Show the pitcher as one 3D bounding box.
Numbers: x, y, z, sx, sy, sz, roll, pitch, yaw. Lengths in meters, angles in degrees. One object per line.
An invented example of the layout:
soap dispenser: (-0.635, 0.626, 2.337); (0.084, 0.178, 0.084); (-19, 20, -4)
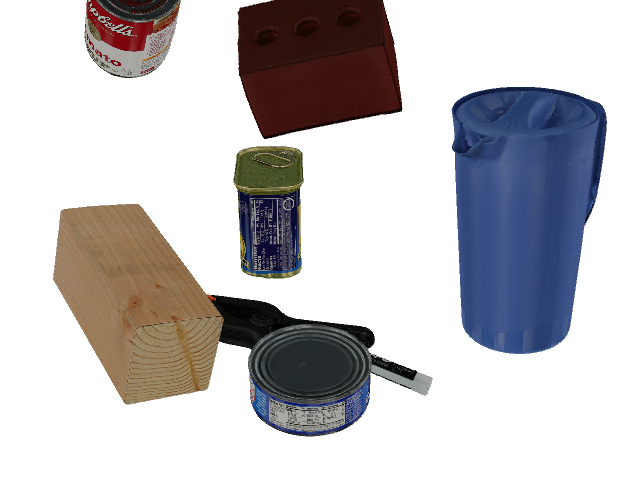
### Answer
pitcher: (0.200, -0.021, 1.029); (0.149, 0.243, 0.145); (1, 27, 8)

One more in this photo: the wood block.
wood block: (-0.185, 0.055, 1.053); (0.090, 0.091, 0.206); (-6, 35, -33)

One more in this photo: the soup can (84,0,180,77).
soup can: (-0.141, -0.172, 0.797); (0.068, 0.068, 0.102); (0, -15, -14)

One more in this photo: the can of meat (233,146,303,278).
can of meat: (-0.043, -0.025, 0.915); (0.057, 0.084, 0.102); (-1, 24, -1)

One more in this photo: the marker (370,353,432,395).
marker: (0.050, 0.119, 1.038); (0.121, 0.020, 0.020); (21, 5, 14)

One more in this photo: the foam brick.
foam brick: (-0.001, -0.095, 0.561); (0.078, 0.053, 0.051); (-11, -36, 11)

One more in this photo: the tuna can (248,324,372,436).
tuna can: (-0.007, 0.097, 0.744); (0.086, 0.034, 0.086); (0, 32, 0)

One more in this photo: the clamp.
clamp: (-0.066, 0.106, 1.213); (0.210, 0.036, 0.164); (16, 22, 30)
